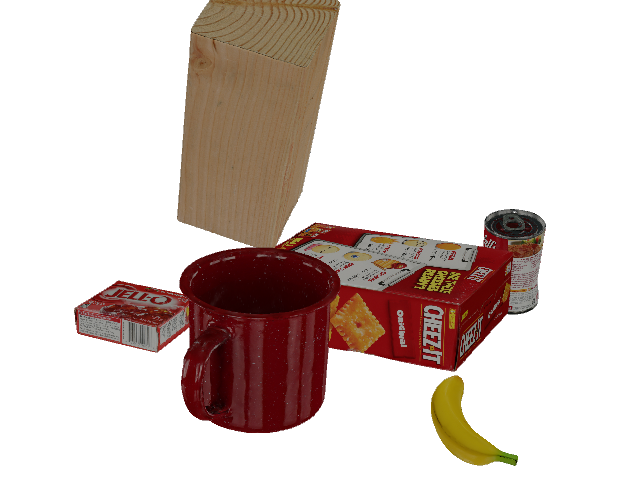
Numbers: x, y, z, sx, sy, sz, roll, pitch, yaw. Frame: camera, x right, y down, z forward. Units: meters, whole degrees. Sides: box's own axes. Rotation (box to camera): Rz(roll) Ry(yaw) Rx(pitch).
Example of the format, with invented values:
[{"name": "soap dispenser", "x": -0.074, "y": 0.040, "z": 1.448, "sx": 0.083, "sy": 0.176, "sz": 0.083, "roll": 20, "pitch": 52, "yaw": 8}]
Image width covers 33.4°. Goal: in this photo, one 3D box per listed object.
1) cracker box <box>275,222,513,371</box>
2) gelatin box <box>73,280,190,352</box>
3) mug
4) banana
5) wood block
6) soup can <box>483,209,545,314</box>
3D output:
[{"name": "cracker box", "x": 0.053, "y": 0.048, "z": 0.993, "sx": 0.214, "sy": 0.072, "sz": 0.164, "roll": 9, "pitch": 19, "yaw": 25}, {"name": "gelatin box", "x": -0.169, "y": 0.068, "z": 0.983, "sx": 0.089, "sy": 0.030, "sz": 0.073, "roll": 11, "pitch": 22, "yaw": 21}, {"name": "mug", "x": -0.042, "y": 0.063, "z": 0.620, "sx": 0.093, "sy": 0.081, "sz": 0.117, "roll": 13, "pitch": 26, "yaw": 23}, {"name": "banana", "x": 0.167, "y": 0.217, "z": 1.280, "sx": 0.069, "sy": 0.037, "sz": 0.198, "roll": 10, "pitch": 20, "yaw": -17}, {"name": "wood block", "x": -0.054, "y": -0.099, "z": 0.860, "sx": 0.091, "sy": 0.090, "sz": 0.206, "roll": 19, "pitch": -41, "yaw": 6}, {"name": "soup can", "x": 0.219, "y": 0.024, "z": 1.216, "sx": 0.068, "sy": 0.102, "sz": 0.068, "roll": -2, "pitch": 29, "yaw": 1}]
